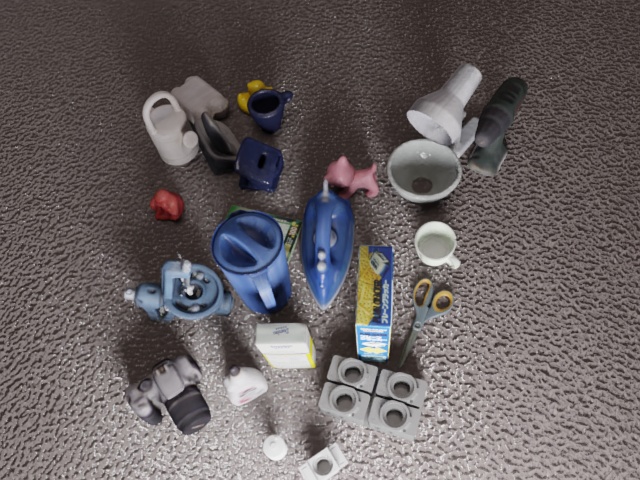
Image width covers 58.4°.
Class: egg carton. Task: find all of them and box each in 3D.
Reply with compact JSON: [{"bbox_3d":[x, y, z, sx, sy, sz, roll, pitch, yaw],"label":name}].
[{"bbox_3d":[-0.311,-0.353,1.467,0.150,0.069,0.107,39,71,22],"label":"egg carton"}]

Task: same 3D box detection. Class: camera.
[{"bbox_3d":[-0.282,0.308,1.094,0.143,0.101,0.136,-33,64,-12],"label":"camera"}]

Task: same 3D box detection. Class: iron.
[{"bbox_3d":[0.011,0.004,1.209,0.118,0.141,0.258,0,62,5],"label":"iron"}]

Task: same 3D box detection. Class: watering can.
[{"bbox_3d":[-0.353,-0.270,1.356,0.172,0.194,0.101,16,65,13],"label":"watering can"}]

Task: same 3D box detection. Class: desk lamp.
[{"bbox_3d":[0.293,-0.283,1.298,0.117,0.214,0.203,35,70,21],"label":"desk lamp"}]

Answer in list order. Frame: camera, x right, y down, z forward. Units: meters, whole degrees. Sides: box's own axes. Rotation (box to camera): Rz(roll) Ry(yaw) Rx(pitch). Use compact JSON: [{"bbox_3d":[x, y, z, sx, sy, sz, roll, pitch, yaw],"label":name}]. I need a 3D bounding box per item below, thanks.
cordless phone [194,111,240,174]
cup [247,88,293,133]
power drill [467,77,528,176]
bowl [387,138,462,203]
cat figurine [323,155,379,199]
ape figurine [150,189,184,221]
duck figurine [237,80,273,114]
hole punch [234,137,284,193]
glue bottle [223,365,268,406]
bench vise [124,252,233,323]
[{"bbox_3d":[-0.248,-0.257,1.345,0.094,0.185,0.147,-30,63,-11],"label":"cordless phone"},{"bbox_3d":[-0.117,-0.317,1.418,0.118,0.095,0.091,-29,63,-10],"label":"cup"},{"bbox_3d":[0.387,-0.240,1.270,0.075,0.208,0.230,24,67,17],"label":"power drill"},{"bbox_3d":[0.234,-0.145,1.308,0.167,0.075,0.167,-2,62,4],"label":"bowl"},{"bbox_3d":[0.070,-0.147,1.298,0.128,0.118,0.067,-9,61,0],"label":"cat figurine"},{"bbox_3d":[-0.354,-0.086,1.316,0.076,0.092,0.077,-40,66,-15],"label":"ape figurine"},{"bbox_3d":[-0.162,-0.369,1.454,0.104,0.086,0.077,3,62,7],"label":"duck figurine"},{"bbox_3d":[-0.141,-0.179,1.348,0.101,0.091,0.109,9,63,9],"label":"hole punch"},{"bbox_3d":[-0.146,0.263,1.066,0.078,0.173,0.037,-30,63,-11],"label":"glue bottle"},{"bbox_3d":[-0.292,0.105,1.136,0.207,0.220,0.121,-17,62,-4],"label":"bench vise"}]
